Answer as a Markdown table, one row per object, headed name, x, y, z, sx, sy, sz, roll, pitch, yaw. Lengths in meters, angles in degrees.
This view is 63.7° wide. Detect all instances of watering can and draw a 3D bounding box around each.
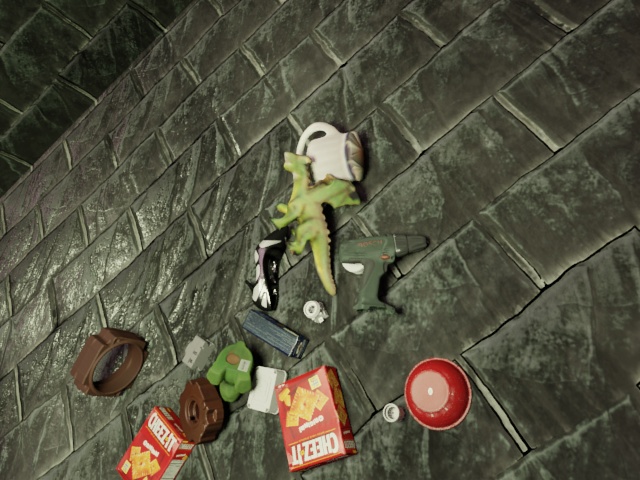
| name | x | y | z | sx | sy | sz | roll | pitch | yaw |
| --- | --- | --- | --- | --- | --- | --- | --- | --- | --- |
| watering can | 0.031 | -0.193 | 1.543 | 0.223 | 0.351 | 0.103 | -9 | -11 | 27 |

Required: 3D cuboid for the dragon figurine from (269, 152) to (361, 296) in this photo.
| name | x | y | z | sx | sy | sz | roll | pitch | yaw |
| --- | --- | --- | --- | --- | --- | --- | --- | --- | --- |
| dragon figurine | 0.004 | -0.073 | 1.457 | 0.241 | 0.413 | 0.122 | -39 | -11 | 14 |
